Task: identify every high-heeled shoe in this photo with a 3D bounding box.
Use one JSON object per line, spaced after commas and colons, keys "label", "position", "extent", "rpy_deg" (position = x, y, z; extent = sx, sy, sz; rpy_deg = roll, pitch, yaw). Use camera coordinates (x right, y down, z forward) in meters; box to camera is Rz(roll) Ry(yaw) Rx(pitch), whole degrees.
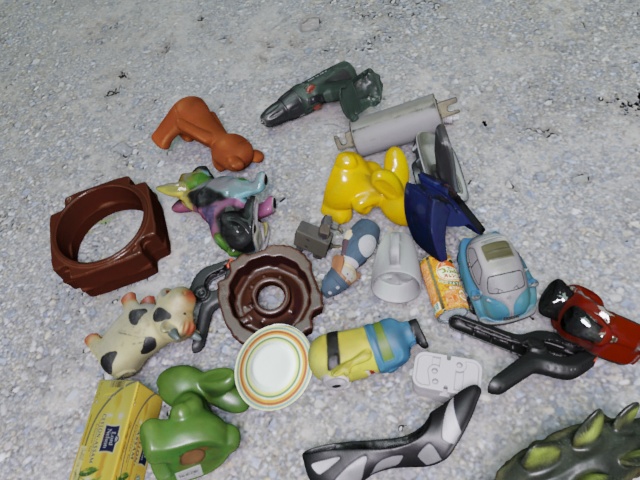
{"label": "high-heeled shoe", "position": [0.095, 0.261, 0.735], "extent": [0.145, 0.086, 0.248], "rpy_deg": [38, 89, 9]}

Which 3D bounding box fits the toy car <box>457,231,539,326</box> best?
{"label": "toy car", "position": [0.278, 0.045, 0.845], "extent": [0.109, 0.102, 0.162], "rpy_deg": [-11, 59, 2]}

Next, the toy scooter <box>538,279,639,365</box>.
{"label": "toy scooter", "position": [0.393, 0.120, 0.758], "extent": [0.135, 0.184, 0.075], "rpy_deg": [25, 102, 5]}

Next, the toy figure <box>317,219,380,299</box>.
{"label": "toy figure", "position": [0.051, 0.032, 0.915], "extent": [0.064, 0.058, 0.154], "rpy_deg": [32, 64, -1]}

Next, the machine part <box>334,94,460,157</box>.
{"label": "machine part", "position": [0.146, -0.217, 1.033], "extent": [0.243, 0.079, 0.079], "rpy_deg": [-16, 56, 13]}

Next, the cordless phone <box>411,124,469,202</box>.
{"label": "cordless phone", "position": [0.204, -0.154, 0.935], "extent": [0.089, 0.184, 0.147], "rpy_deg": [-11, 57, 8]}

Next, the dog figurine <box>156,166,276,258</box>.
{"label": "dog figurine", "position": [-0.199, -0.054, 0.995], "extent": [0.219, 0.108, 0.191], "rpy_deg": [2, 61, 16]}

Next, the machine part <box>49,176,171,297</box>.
{"label": "machine part", "position": [-0.397, -0.011, 1.012], "extent": [0.201, 0.087, 0.201], "rpy_deg": [-19, 56, -4]}

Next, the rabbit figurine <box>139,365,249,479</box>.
{"label": "rabbit figurine", "position": [-0.191, 0.246, 0.799], "extent": [0.159, 0.121, 0.170], "rpy_deg": [-22, 42, -8]}

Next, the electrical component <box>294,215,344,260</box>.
{"label": "electrical component", "position": [-0.002, -0.004, 0.932], "extent": [0.078, 0.102, 0.045], "rpy_deg": [22, 60, 11]}

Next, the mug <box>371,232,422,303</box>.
{"label": "mug", "position": [0.124, 0.031, 0.884], "extent": [0.081, 0.109, 0.107], "rpy_deg": [-6, 43, 14]}

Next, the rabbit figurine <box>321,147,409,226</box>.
{"label": "rabbit figurine", "position": [0.104, -0.092, 0.950], "extent": [0.173, 0.162, 0.122], "rpy_deg": [29, 54, 6]}

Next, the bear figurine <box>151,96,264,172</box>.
{"label": "bear figurine", "position": [-0.223, -0.194, 1.096], "extent": [0.196, 0.132, 0.120], "rpy_deg": [45, 35, 1]}

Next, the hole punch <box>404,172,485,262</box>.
{"label": "hole punch", "position": [0.182, -0.038, 0.860], "extent": [0.092, 0.115, 0.142], "rpy_deg": [-40, 24, 4]}

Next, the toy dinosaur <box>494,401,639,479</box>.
{"label": "toy dinosaur", "position": [0.274, 0.286, 0.637], "extent": [0.471, 0.198, 0.105], "rpy_deg": [-29, 55, -11]}

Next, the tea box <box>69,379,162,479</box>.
{"label": "tea box", "position": [-0.298, 0.301, 0.789], "extent": [0.068, 0.098, 0.169], "rpy_deg": [-1, 60, 10]}

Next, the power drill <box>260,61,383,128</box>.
{"label": "power drill", "position": [0.012, -0.285, 1.088], "extent": [0.232, 0.085, 0.207], "rpy_deg": [-38, 27, -22]}

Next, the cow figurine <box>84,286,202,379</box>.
{"label": "cow figurine", "position": [-0.276, 0.148, 0.865], "extent": [0.195, 0.085, 0.127], "rpy_deg": [-44, 65, 9]}

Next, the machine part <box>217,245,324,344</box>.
{"label": "machine part", "position": [-0.081, 0.096, 0.889], "extent": [0.179, 0.056, 0.179], "rpy_deg": [0, 66, 0]}

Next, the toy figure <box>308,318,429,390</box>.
{"label": "toy figure", "position": [0.071, 0.167, 0.819], "extent": [0.180, 0.082, 0.089], "rpy_deg": [-23, 46, 1]}
